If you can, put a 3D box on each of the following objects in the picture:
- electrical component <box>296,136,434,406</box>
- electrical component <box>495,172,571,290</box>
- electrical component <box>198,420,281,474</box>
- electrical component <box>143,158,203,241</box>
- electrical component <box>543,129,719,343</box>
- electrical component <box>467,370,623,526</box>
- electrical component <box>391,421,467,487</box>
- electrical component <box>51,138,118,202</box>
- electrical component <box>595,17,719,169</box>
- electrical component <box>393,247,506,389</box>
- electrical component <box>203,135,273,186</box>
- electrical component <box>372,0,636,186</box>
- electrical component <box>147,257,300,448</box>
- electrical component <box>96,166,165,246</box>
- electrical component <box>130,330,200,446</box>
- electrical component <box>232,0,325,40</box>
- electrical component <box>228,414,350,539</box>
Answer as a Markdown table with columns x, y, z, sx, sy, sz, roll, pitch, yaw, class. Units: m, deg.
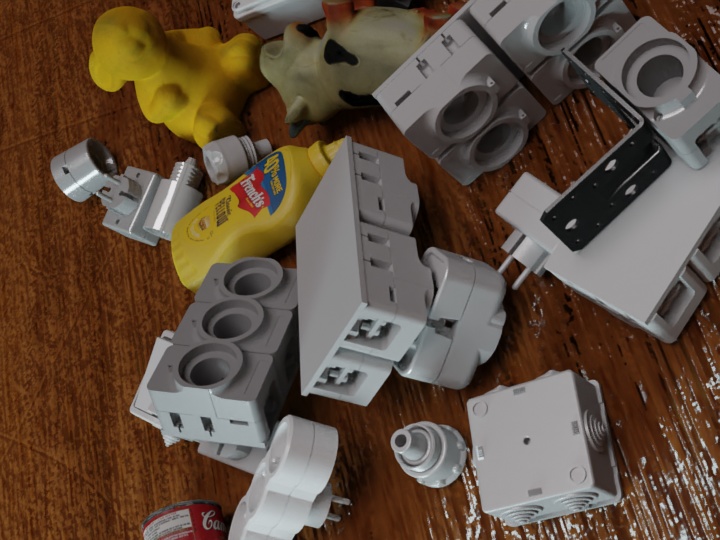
| x | y | z | sx | sy | sz | roll | pitch | yaw | class |
| --- | --- | --- | --- | --- | --- | --- | --- | --- | --- |
| 0.000 | 0.000 | 0.836 | 0.186 | 0.060 | 0.105 | -95 | 29 | -45 | electrical component |
| 0.132 | -0.021 | 0.808 | 0.076 | 0.047 | 0.066 | -53 | 51 | 5 | electrical component |
| -0.099 | 0.138 | 0.885 | 0.083 | 0.076 | 0.047 | 12 | 78 | 38 | electrical component |
| -0.177 | -0.071 | 1.050 | 0.043 | 0.043 | 0.081 | 11 | 77 | 38 | electrical component |
| 0.213 | -0.036 | 0.748 | 0.089 | 0.062 | 0.150 | 33 | 91 | 40 | electrical component |
| 0.126 | 0.124 | 0.750 | 0.100 | 0.048 | 0.099 | -21 | 60 | 27 | electrical component |
| 0.046 | 0.132 | 0.794 | 0.048 | 0.062 | 0.048 | -15 | 63 | 30 | electrical component |
| -0.291 | -0.107 | 1.140 | 0.047 | 0.055 | 0.055 | -29 | 57 | 18 | electrical component |
| 0.205 | -0.119 | 0.711 | 0.050 | 0.056 | 0.089 | -44 | 52 | 12 | electrical component |
| 0.068 | 0.038 | 0.807 | 0.053 | 0.059 | 0.095 | -134 | 62 | -67 | electrical component |
| -0.114 | -0.107 | 1.016 | 0.062 | 0.043 | 0.043 | -21 | 50 | -19 | electrical component |
| 0.117 | -0.160 | 0.840 | 0.186 | 0.105 | 0.060 | -42 | 53 | 13 | electrical component |
| -0.099 | 0.062 | 0.869 | 0.089 | 0.061 | 0.150 | 5 | 42 | 16 | electrical component |
| -0.229 | -0.071 | 1.065 | 0.047 | 0.077 | 0.065 | 17 | 81 | 39 | electrical component |
| -0.157 | 0.108 | 0.948 | 0.062 | 0.061 | 0.096 | 17 | 81 | 39 | electrical component |
| -0.067 | -0.298 | 1.061 | 0.109 | 0.056 | 0.108 | -13 | 64 | 31 | electrical component |
| -0.045 | 0.178 | 0.835 | 0.052 | 0.074 | 0.138 | -97 | 30 | -57 | electrical component |
